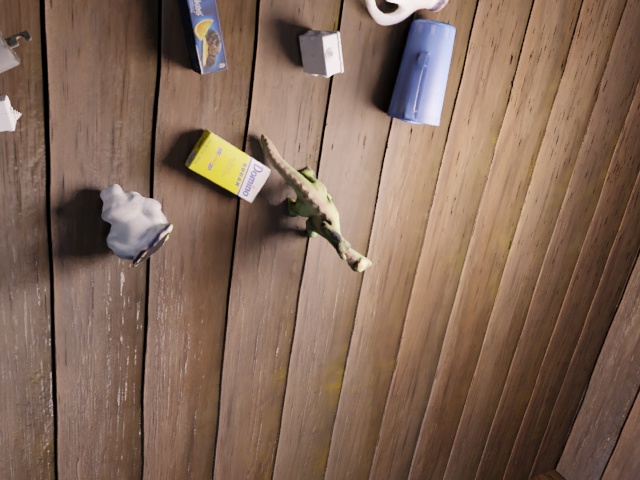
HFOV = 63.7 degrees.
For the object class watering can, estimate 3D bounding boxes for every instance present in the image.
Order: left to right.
[{"bbox_3d":[0.217,-0.647,1.137,0.225,0.106,0.341,-1,123,-30],"label":"watering can"}]

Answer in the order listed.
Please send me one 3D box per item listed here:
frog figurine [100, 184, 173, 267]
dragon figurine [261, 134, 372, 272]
[{"bbox_3d":[-0.401,-0.038,1.085,0.159,0.123,0.137,43,97,-1],"label":"frog figurine"},{"bbox_3d":[0.004,-0.061,1.208,0.122,0.247,0.403,-41,128,0],"label":"dragon figurine"}]
